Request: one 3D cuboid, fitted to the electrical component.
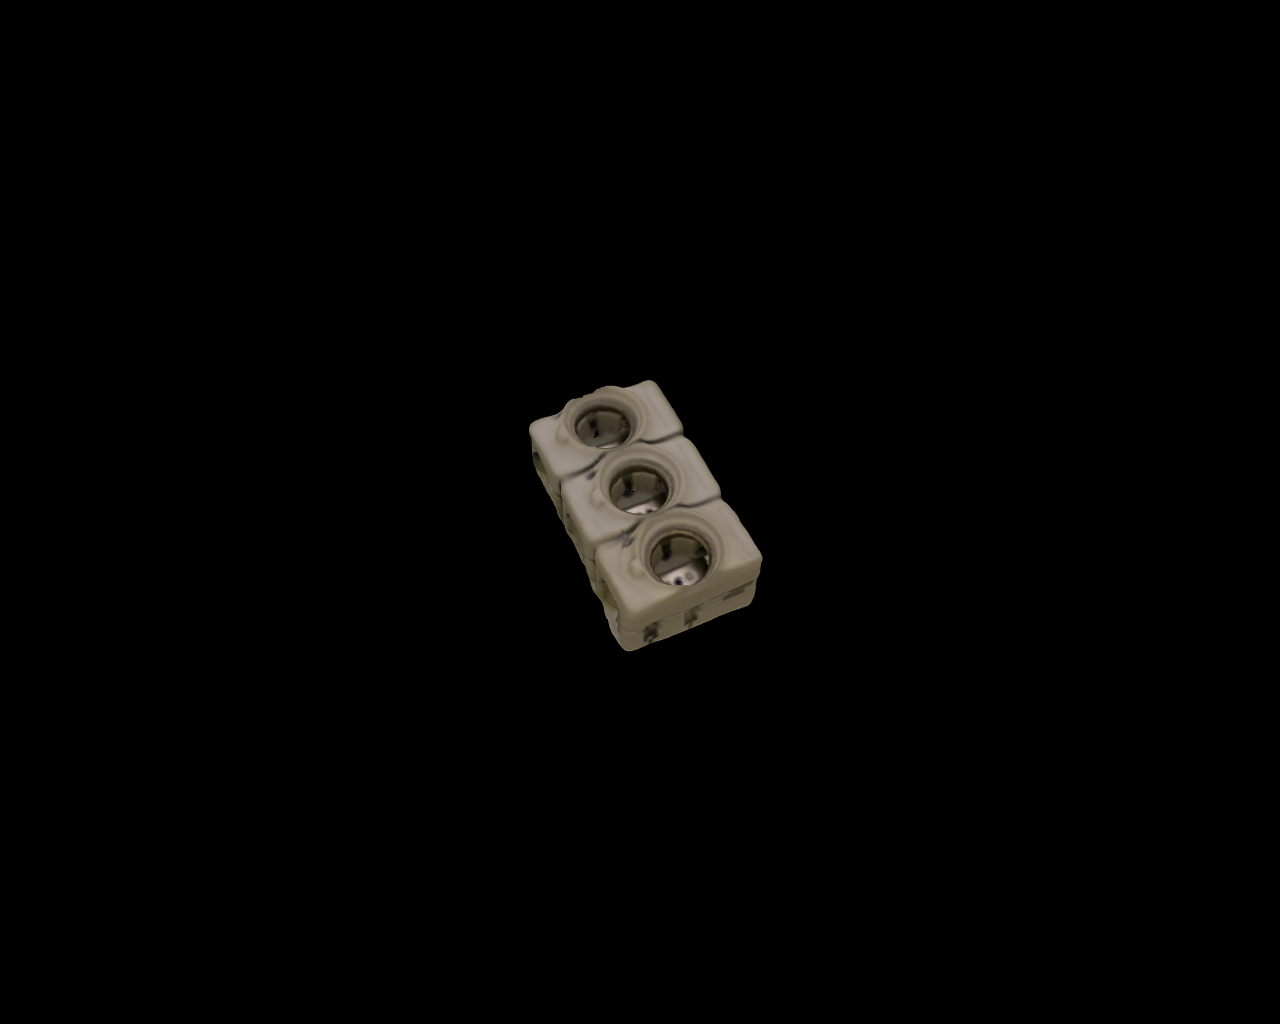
[{"bbox_3d":[0.001,-0.003,0.650,0.089,0.150,0.061,-21,-32,-14],"label":"electrical component"}]
